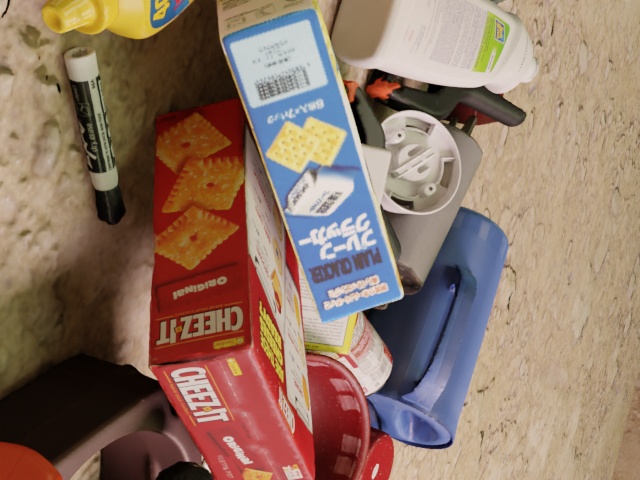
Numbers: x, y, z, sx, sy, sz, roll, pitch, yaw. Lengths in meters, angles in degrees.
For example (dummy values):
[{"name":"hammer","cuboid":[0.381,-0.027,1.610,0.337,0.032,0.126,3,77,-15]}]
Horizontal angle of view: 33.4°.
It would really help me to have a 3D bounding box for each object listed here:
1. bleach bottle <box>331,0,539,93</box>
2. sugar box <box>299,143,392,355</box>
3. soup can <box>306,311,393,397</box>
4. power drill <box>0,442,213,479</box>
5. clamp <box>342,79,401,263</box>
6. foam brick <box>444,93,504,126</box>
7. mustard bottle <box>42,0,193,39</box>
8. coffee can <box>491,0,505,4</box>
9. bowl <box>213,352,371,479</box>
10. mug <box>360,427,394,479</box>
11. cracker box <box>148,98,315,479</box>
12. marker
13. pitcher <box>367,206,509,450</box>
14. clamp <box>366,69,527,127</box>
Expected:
[{"name":"bleach bottle","cuboid":[0.123,-0.181,0.987,0.250,0.068,0.102,11,100,-47]},{"name":"sugar box","cuboid":[-0.006,0.001,0.888,0.093,0.048,0.176,11,93,-20]},{"name":"soup can","cuboid":[0.020,0.097,0.992,0.068,0.069,0.102,-63,143,-23]},{"name":"power drill","cuboid":[-0.134,0.180,0.581,0.184,0.057,0.187,-62,150,-23]},{"name":"clamp","cuboid":[0.011,-0.050,0.927,0.120,0.039,0.171,-14,104,-29]},{"name":"foam brick","cuboid":[0.164,-0.156,1.170,0.078,0.051,0.053,-16,118,-59]},{"name":"mustard bottle","cuboid":[-0.100,-0.178,0.649,0.191,0.058,0.096,-49,159,-39]},{"name":"coffee can","cuboid":[0.140,-0.300,0.995,0.102,0.103,0.140,-66,151,-17]},{"name":"bowl","cuboid":[-0.035,0.167,0.881,0.161,0.055,0.162,-8,103,-37]},{"name":"mug","cuboid":[0.026,0.217,1.063,0.117,0.082,0.093,-3,105,-62]},{"name":"cracker box","cuboid":[-0.060,0.037,0.721,0.164,0.072,0.213,71,11,-48]},{"name":"marker","cuboid":[-0.141,-0.063,0.674,0.020,0.020,0.121,-45,140,-45]},{"name":"pitcher","cuboid":[0.116,0.083,1.110,0.145,0.149,0.242,50,55,-45]},{"name":"clamp","cuboid":[0.123,-0.182,1.060,0.209,0.036,0.164,-15,94,-41]}]
